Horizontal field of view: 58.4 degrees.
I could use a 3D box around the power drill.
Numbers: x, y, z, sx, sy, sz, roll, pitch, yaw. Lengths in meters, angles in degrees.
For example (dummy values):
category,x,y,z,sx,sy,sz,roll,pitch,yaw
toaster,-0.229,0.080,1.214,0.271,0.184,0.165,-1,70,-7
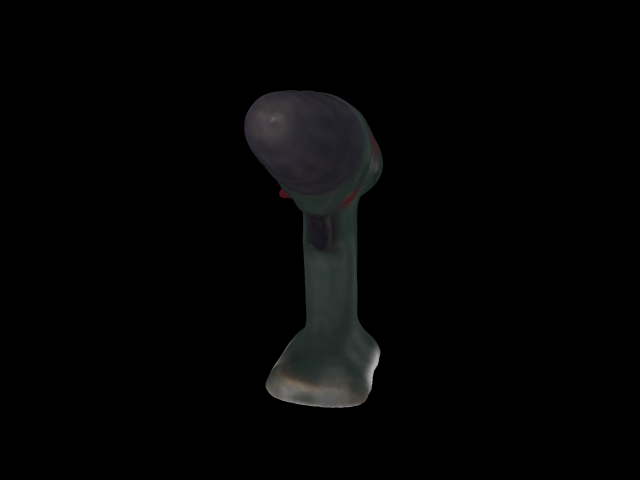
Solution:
category,x,y,z,sx,sy,sz,roll,pitch,yaw
power drill,0.004,0.001,0.400,0.075,0.208,0.230,3,16,11
